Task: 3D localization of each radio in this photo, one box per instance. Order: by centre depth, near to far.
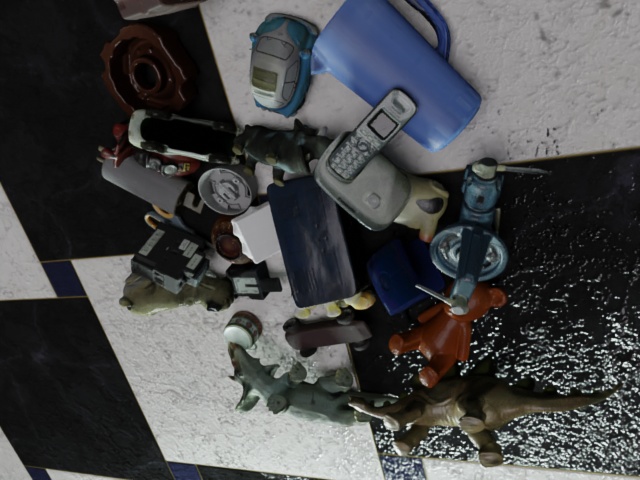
[{"bbox_3d":[-0.002,-0.003,0.951,0.131,0.073,0.229,-12,95,25],"label":"radio"}]

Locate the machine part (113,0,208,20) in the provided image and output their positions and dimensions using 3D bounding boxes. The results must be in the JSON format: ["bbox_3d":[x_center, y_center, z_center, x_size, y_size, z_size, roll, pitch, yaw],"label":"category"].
[{"bbox_3d":[-0.257,-0.434,0.781,0.087,0.201,0.201,-4,115,26],"label":"machine part"}]

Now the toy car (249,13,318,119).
[{"bbox_3d":[-0.071,-0.270,0.855,0.109,0.103,0.161,23,120,10],"label":"toy car"}]

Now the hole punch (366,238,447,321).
[{"bbox_3d":[0.138,0.064,0.932,0.116,0.092,0.142,-36,72,30],"label":"hole punch"}]

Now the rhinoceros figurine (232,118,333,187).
[{"bbox_3d":[-0.057,-0.153,0.913,0.191,0.112,0.073,13,145,30],"label":"rhinoceros figurine"}]

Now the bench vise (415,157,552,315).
[{"bbox_3d":[0.232,0.001,0.809,0.129,0.241,0.223,20,138,6],"label":"bench vise"}]

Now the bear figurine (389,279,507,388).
[{"bbox_3d":[0.227,0.144,0.943,0.120,0.132,0.195,46,135,28],"label":"bear figurine"}]

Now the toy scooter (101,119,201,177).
[{"bbox_3d":[-0.320,-0.162,0.991,0.184,0.135,0.075,24,122,6],"label":"toy scooter"}]

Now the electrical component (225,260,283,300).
[{"bbox_3d":[-0.127,0.081,1.095,0.119,0.048,0.074,-6,115,24],"label":"electrical component"}]

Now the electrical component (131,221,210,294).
[{"bbox_3d":[-0.295,0.040,1.086,0.134,0.115,0.058,25,143,5],"label":"electrical component"}]

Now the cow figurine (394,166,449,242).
[{"bbox_3d":[0.117,-0.088,0.887,0.195,0.085,0.127,20,120,7],"label":"cow figurine"}]

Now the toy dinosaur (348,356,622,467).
[{"bbox_3d":[0.278,0.290,0.956,0.472,0.198,0.104,-3,115,23],"label":"toy dinosaur"}]

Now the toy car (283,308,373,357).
[{"bbox_3d":[0.015,0.187,1.092,0.202,0.053,0.089,-17,114,33],"label":"toy car"}]

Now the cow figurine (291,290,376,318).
[{"bbox_3d":[0.021,0.094,1.035,0.167,0.068,0.098,-9,104,24],"label":"cow figurine"}]

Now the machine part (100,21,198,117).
[{"bbox_3d":[-0.303,-0.296,0.961,0.180,0.056,0.179,10,121,17],"label":"machine part"}]

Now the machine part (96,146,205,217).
[{"bbox_3d":[-0.336,-0.116,1.056,0.243,0.079,0.079,28,123,5],"label":"machine part"}]

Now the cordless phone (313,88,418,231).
[{"bbox_3d":[0.094,-0.117,0.780,0.146,0.089,0.184,40,121,-8],"label":"cordless phone"}]

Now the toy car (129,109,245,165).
[{"bbox_3d":[-0.231,-0.181,0.949,0.202,0.056,0.073,8,94,-18],"label":"toy car"}]

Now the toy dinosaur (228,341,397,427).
[{"bbox_3d":[-0.019,0.335,1.143,0.405,0.131,0.192,20,156,-13],"label":"toy dinosaur"}]

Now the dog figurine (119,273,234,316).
[{"bbox_3d":[-0.291,0.116,1.112,0.191,0.172,0.121,16,133,21],"label":"dog figurine"}]
